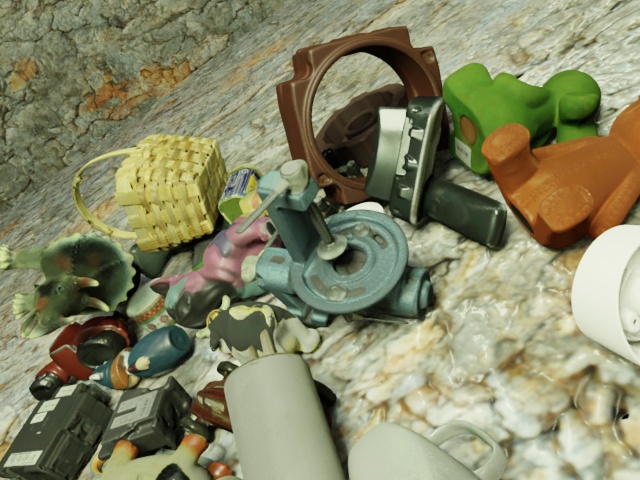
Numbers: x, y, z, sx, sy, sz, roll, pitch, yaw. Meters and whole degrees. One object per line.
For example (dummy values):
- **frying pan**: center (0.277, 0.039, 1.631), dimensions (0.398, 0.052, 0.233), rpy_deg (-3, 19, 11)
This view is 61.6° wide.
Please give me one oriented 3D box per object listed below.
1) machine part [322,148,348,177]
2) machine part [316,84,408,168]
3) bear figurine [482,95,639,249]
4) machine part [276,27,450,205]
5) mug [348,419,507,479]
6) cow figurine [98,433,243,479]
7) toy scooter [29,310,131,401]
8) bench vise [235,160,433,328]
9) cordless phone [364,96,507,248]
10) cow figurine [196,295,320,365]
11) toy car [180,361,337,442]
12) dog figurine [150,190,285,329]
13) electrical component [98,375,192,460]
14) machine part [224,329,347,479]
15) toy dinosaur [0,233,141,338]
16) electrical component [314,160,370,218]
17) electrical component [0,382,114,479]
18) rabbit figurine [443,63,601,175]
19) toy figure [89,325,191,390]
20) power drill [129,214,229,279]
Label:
- **machine part**: center (-0.012, -0.099, 0.853), dimensions (0.139, 0.084, 0.039), rpy_deg (-25, 63, 36)
- **machine part**: center (0.074, -0.184, 0.892), dimensions (0.179, 0.056, 0.179), rpy_deg (-27, 31, 18)
- **bear figurine**: center (0.265, -0.077, 0.482), dimensions (0.196, 0.131, 0.120), rpy_deg (-34, 58, 12)
- **machine part**: center (0.058, -0.159, 0.692), dimensions (0.201, 0.201, 0.087), rpy_deg (-18, 19, -14)
- **mug**: center (0.070, 0.167, 0.379), dimensions (0.109, 0.080, 0.107), rpy_deg (-46, 21, -8)
- **cow figurine**: center (-0.135, 0.245, 0.477), dimensions (0.195, 0.085, 0.127), rpy_deg (-14, 31, 30)
- **toy scooter**: center (-0.364, 0.163, 0.841), dimensions (0.184, 0.075, 0.135), rpy_deg (-32, 25, 13)
- **bench vise**: center (-0.006, 0.007, 0.538), dimensions (0.224, 0.240, 0.129), rpy_deg (19, 64, 33)
- **cordless phone**: center (0.137, -0.077, 0.585), dimensions (0.089, 0.146, 0.184), rpy_deg (-2, 21, -28)
- **cow figurine**: center (-0.088, 0.104, 0.612), dimensions (0.167, 0.098, 0.068), rpy_deg (-2, 51, 45)
- **toy car**: center (-0.071, 0.172, 0.546), dimensions (0.202, 0.053, 0.089), rpy_deg (0, 49, 44)
- **dog figurine**: center (-0.127, 0.031, 0.751), dimensions (0.219, 0.108, 0.192), rpy_deg (-28, 31, 20)
- **electrical component**: center (-0.209, 0.208, 0.607), dimensions (0.119, 0.047, 0.075), rpy_deg (-20, 30, 19)
- **machine part**: center (-0.021, 0.177, 0.413), dimensions (0.079, 0.079, 0.243), rpy_deg (-31, 51, 9)
- **toy dinosaur**: center (-0.358, 0.064, 0.858), dimensions (0.192, 0.131, 0.405), rpy_deg (-4, -2, 1)
- **electrical component**: center (0.031, -0.068, 0.783), dimensions (0.102, 0.045, 0.078), rpy_deg (-45, 29, -15)
- **electrical component**: center (-0.338, 0.252, 0.702), dimensions (0.115, 0.058, 0.134), rpy_deg (-14, 36, 30)
- **rabbit figurine**: center (0.247, -0.149, 0.610), dimensions (0.170, 0.121, 0.159), rpy_deg (-22, 30, -6)
- **toy figure**: center (-0.246, 0.166, 0.728), dimensions (0.154, 0.064, 0.058), rpy_deg (-30, 68, 20)
- **power drill**: center (-0.225, 0.003, 0.914), dimensions (0.207, 0.086, 0.232), rpy_deg (-21, 31, 32)
